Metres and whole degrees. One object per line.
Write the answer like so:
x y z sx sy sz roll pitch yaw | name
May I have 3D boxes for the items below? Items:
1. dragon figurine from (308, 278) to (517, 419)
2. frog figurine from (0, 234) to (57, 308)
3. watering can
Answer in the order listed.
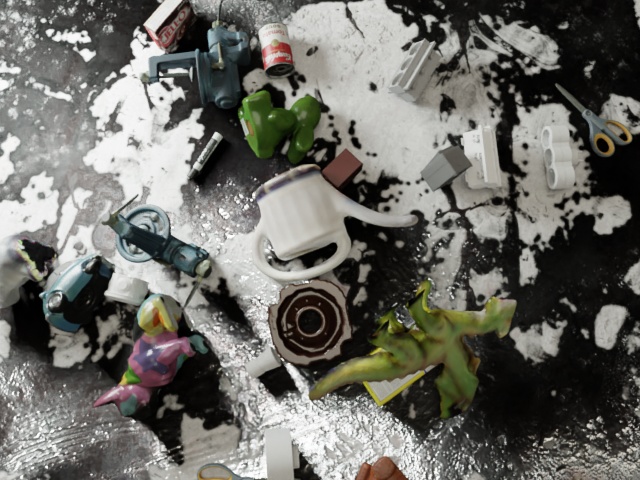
0.200 0.229 0.963 0.412 0.122 0.243 -41 91 -8 | dragon figurine
-0.636 0.068 1.038 0.159 0.120 0.140 -32 49 4 | frog figurine
0.003 -0.052 1.040 0.346 0.104 0.226 -24 82 15 | watering can
